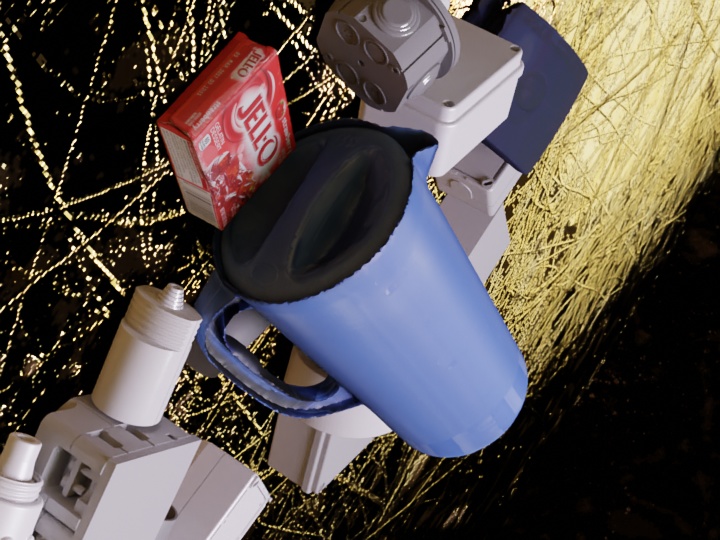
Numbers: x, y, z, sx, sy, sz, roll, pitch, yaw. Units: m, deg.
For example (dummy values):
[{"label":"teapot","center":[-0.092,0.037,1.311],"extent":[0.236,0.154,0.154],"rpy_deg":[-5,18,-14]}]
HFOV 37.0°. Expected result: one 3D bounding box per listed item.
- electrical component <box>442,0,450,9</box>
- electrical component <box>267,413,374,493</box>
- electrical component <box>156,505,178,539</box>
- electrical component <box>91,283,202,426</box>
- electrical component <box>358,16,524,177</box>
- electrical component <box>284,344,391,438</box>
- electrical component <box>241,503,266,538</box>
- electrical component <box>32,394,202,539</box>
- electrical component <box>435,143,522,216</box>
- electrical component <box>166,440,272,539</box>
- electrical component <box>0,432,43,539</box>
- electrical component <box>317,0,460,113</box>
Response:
[{"label":"electrical component","center":[0.040,-0.181,0.706],"extent":[0.062,0.048,0.048],"rpy_deg":[-55,161,-35]},{"label":"electrical component","center":[-0.024,0.124,0.956],"extent":[0.109,0.056,0.108],"rpy_deg":[-37,150,-47]},{"label":"electrical component","center":[-0.163,0.194,0.737],"extent":[0.081,0.043,0.043],"rpy_deg":[-62,160,6]},{"label":"electrical component","center":[-0.122,0.045,0.628],"extent":[0.043,0.043,0.081],"rpy_deg":[-8,125,-66]},{"label":"electrical component","center":[0.058,-0.128,0.769],"extent":[0.113,0.078,0.057],"rpy_deg":[-43,154,-40]},{"label":"electrical component","center":[-0.006,0.077,0.866],"extent":[0.108,0.108,0.060],"rpy_deg":[-36,143,-49]},{"label":"electrical component","center":[-0.117,0.208,0.861],"extent":[0.083,0.047,0.075],"rpy_deg":[-53,159,-19]},{"label":"electrical component","center":[-0.170,0.154,0.637],"extent":[0.150,0.062,0.089],"rpy_deg":[-64,160,11]},{"label":"electrical component","center":[0.117,-0.106,0.967],"extent":[0.096,0.062,0.061],"rpy_deg":[-54,159,-15]},{"label":"electrical component","center":[-0.121,0.182,0.795],"extent":[0.096,0.061,0.061],"rpy_deg":[-53,159,-19]},{"label":"electrical component","center":[-0.189,0.118,0.571],"extent":[0.062,0.048,0.048],"rpy_deg":[-68,160,1]},{"label":"electrical component","center":[0.017,-0.140,0.655],"extent":[0.051,0.080,0.080],"rpy_deg":[-46,156,-21]}]
